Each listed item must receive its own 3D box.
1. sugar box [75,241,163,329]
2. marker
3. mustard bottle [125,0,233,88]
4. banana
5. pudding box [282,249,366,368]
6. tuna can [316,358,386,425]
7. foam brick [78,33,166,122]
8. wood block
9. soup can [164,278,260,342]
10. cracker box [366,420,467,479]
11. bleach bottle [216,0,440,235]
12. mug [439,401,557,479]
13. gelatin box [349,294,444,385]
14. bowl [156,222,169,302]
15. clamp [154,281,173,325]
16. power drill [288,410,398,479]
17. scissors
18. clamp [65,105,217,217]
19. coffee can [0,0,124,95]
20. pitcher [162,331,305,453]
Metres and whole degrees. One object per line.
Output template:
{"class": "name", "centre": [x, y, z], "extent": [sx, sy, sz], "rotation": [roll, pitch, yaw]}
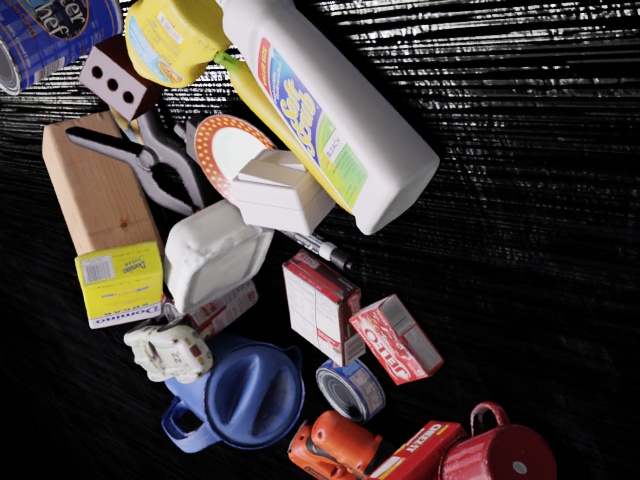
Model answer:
{"class": "sugar box", "centre": [-0.234, 0.056, 1.260], "extent": [0.176, 0.093, 0.048], "rotation": [107, 150, -67]}
{"class": "marker", "centre": [-0.007, 0.001, 1.124], "extent": [0.121, 0.020, 0.020], "rotation": [31, 147, 36]}
{"class": "mustard bottle", "centre": [-0.147, -0.201, 1.055], "extent": [0.096, 0.058, 0.192], "rotation": [50, 154, -8]}
{"class": "banana", "centre": [-0.022, -0.097, 0.980], "extent": [0.198, 0.069, 0.037], "rotation": [45, 116, 2]}
{"class": "pudding box", "centre": [0.005, 0.076, 1.175], "extent": [0.090, 0.039, 0.113], "rotation": [36, 147, 33]}
{"class": "tuna can", "centre": [0.035, 0.174, 1.250], "extent": [0.086, 0.033, 0.086], "rotation": [39, 151, 27]}
{"class": "foam brick", "centre": [-0.213, -0.177, 1.166], "extent": [0.078, 0.051, 0.053], "rotation": [38, 125, 3]}
{"class": "wood block", "centre": [-0.274, -0.047, 1.348], "extent": [0.206, 0.090, 0.090], "rotation": [67, 158, 15]}
{"class": "soup can", "centre": [-0.134, 0.078, 1.328], "extent": [0.069, 0.102, 0.068], "rotation": [39, 151, 26]}
{"class": "cracker box", "centre": [0.133, 0.326, 1.134], "extent": [0.213, 0.164, 0.072], "rotation": [57, 156, -9]}
{"class": "bleach bottle", "centre": [-0.008, -0.128, 0.918], "extent": [0.251, 0.068, 0.103], "rotation": [50, 154, 11]}
{"class": "mug", "centre": [0.172, 0.214, 1.033], "extent": [0.082, 0.093, 0.117], "rotation": [134, 134, -59]}
{"class": "gelatin box", "centre": [0.078, 0.104, 1.099], "extent": [0.089, 0.030, 0.073], "rotation": [54, 154, -2]}
{"class": "bowl", "centre": [-0.228, 0.027, 1.471], "extent": [0.162, 0.055, 0.162], "rotation": [39, 151, 26]}
{"class": "clamp", "centre": [-0.164, 0.065, 1.394], "extent": [0.039, 0.120, 0.172], "rotation": [43, 132, 26]}
{"class": "power drill", "centre": [0.050, 0.274, 1.302], "extent": [0.184, 0.057, 0.188], "rotation": [37, 158, -9]}
{"class": "scissors", "centre": [-0.228, -0.114, 1.344], "extent": [0.096, 0.016, 0.202], "rotation": [42, 151, 24]}
{"class": "clamp", "centre": [-0.205, -0.100, 1.261], "extent": [0.165, 0.036, 0.210], "rotation": [-32, 99, 41]}
{"class": "coffee can", "centre": [-0.302, -0.237, 1.170], "extent": [0.103, 0.140, 0.103], "rotation": [39, 151, 26]}
{"class": "pitcher", "centre": [-0.134, 0.189, 1.402], "extent": [0.243, 0.149, 0.145], "rotation": [-171, 87, -65]}
